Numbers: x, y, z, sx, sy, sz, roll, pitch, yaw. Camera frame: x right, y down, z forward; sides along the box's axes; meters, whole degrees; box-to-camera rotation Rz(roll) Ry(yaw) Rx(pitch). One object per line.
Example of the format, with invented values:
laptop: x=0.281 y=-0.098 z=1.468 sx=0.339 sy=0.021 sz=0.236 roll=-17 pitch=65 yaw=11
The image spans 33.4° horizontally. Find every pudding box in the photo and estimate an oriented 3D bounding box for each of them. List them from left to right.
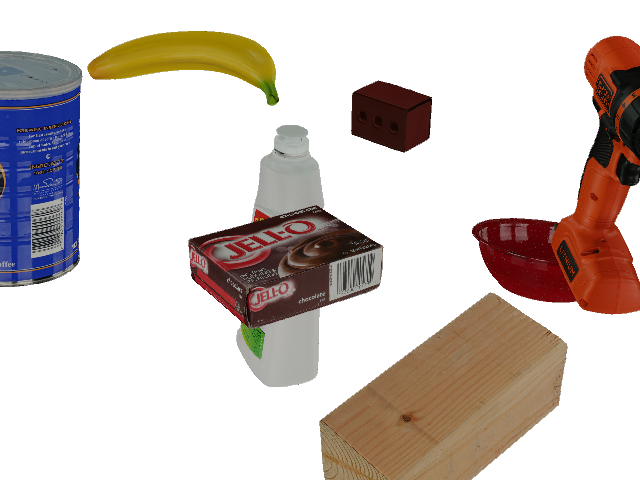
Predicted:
pudding box: x=-0.025 y=0.016 z=0.764 sx=0.113 sy=0.039 sz=0.090 roll=-14 pitch=29 yaw=-29

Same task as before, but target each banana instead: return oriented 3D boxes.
banana: x=-0.122 y=-0.170 z=1.007 sx=0.198 sy=0.037 sz=0.069 roll=9 pitch=45 yaw=18

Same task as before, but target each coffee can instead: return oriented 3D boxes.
coffee can: x=-0.219 y=-0.052 z=0.747 sx=0.103 sy=0.140 sz=0.103 roll=5 pitch=23 yaw=-2

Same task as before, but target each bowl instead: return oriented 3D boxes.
bowl: x=0.235 y=0.024 z=1.113 sx=0.162 sy=0.055 sz=0.162 roll=5 pitch=17 yaw=-2

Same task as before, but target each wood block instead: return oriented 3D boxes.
wood block: x=0.106 y=0.147 z=0.912 sx=0.205 sy=0.090 sz=0.091 roll=-33 pitch=50 yaw=-27

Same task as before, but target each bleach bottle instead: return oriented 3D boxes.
bleach bottle: x=-0.035 y=0.010 z=0.999 sx=0.068 sy=0.251 sz=0.103 roll=-8 pitch=31 yaw=-20

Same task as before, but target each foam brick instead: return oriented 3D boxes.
foam brick: x=0.079 y=-0.140 z=1.199 sx=0.078 sy=0.053 sz=0.051 roll=23 pitch=37 yaw=34

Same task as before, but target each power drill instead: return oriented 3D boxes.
power drill: x=0.232 y=-0.039 z=0.806 sx=0.057 sy=0.188 sz=0.184 roll=3 pitch=34 yaw=-5
